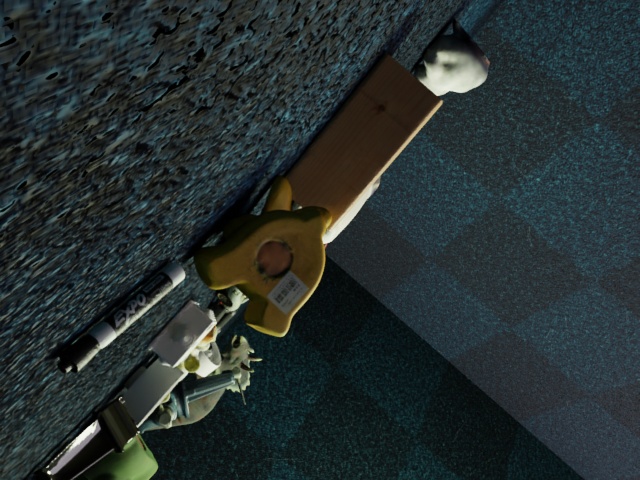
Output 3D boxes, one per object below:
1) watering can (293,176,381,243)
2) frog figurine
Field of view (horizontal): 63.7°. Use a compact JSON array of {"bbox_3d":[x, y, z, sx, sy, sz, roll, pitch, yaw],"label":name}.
[{"bbox_3d":[0.003,-0.051,1.009,0.228,0.104,0.341,-49,179,-28],"label":"watering can"},{"bbox_3d":[0.242,-0.325,1.007,0.157,0.125,0.137,-40,150,25],"label":"frog figurine"}]
